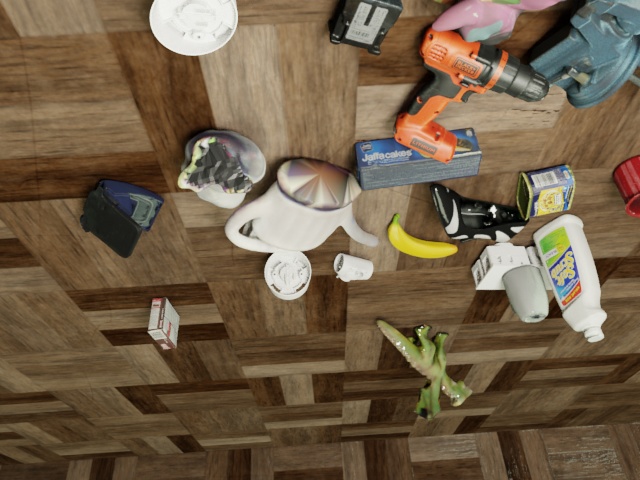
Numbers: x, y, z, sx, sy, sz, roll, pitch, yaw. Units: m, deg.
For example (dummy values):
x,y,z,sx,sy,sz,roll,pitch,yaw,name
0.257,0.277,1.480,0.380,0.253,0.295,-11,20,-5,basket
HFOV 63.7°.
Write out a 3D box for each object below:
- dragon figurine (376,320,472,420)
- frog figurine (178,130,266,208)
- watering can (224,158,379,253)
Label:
x,y,z,sx,sy,sz,roll,pitch,yaw,name
0.298,0.383,1.470,0.407,0.248,0.120,22,142,-36,dragon figurine
-0.155,-0.115,0.847,0.137,0.123,0.159,-16,-179,2,frog figurine
0.003,-0.048,0.945,0.348,0.106,0.219,-1,146,-30,watering can
